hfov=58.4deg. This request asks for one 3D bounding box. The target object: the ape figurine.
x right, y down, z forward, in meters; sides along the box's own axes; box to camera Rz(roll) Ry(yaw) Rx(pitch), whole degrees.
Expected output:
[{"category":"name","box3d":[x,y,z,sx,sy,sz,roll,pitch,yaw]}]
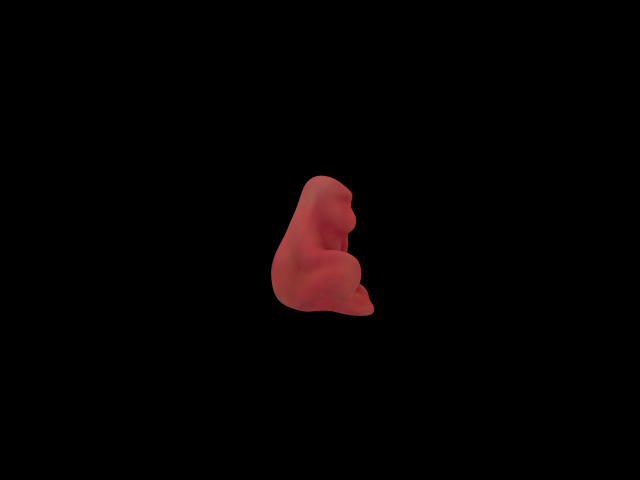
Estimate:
[{"category":"ape figurine","box3d":[0.004,0.001,0.400,0.076,0.092,0.078,3,11,16]}]
